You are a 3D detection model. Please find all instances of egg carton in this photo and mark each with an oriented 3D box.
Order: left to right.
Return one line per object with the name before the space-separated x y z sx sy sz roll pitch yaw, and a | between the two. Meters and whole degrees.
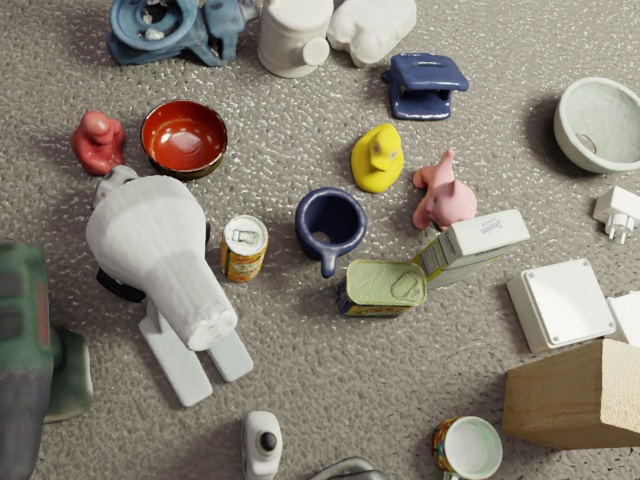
egg carton | 0.083 -0.346 0.911 0.107 0.069 0.150 37 67 5

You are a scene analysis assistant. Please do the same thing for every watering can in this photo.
watering can | -0.028 -0.322 0.811 0.101 0.194 0.173 -33 78 -21

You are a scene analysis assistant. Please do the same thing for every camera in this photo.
camera | -0.224 -0.005 0.697 0.143 0.100 0.137 28 66 1

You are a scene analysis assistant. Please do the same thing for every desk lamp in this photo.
desk lamp | -0.151 0.059 0.625 0.118 0.213 0.203 -29 77 -20

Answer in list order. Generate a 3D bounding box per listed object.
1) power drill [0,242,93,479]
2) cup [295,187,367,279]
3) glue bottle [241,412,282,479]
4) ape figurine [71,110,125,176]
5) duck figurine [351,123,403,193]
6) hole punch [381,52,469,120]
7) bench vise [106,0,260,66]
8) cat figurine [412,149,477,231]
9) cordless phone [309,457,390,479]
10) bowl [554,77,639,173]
power drill | -0.287 0.127 0.574 0.076 0.208 0.229 -10 71 -15
cup | 0.007 0.003 0.744 0.092 0.095 0.118 6 68 -9
glue bottle | -0.060 0.217 0.604 0.037 0.173 0.078 0 69 -11
ape figurine | -0.285 -0.131 0.739 0.076 0.092 0.078 32 66 2
duck figurine | 0.090 -0.130 0.818 0.077 0.086 0.104 19 66 -3
hole punch | 0.160 -0.248 0.876 0.109 0.091 0.101 -2 69 -12
bench vise | -0.190 -0.330 0.767 0.208 0.219 0.121 -28 76 -20
cat figurine | 0.177 -0.064 0.792 0.067 0.117 0.128 5 68 -9
cordless phone | 0.055 0.300 0.588 0.094 0.185 0.147 -28 76 -20
bowl | 0.438 -0.170 0.910 0.167 0.074 0.167 4 68 -10
